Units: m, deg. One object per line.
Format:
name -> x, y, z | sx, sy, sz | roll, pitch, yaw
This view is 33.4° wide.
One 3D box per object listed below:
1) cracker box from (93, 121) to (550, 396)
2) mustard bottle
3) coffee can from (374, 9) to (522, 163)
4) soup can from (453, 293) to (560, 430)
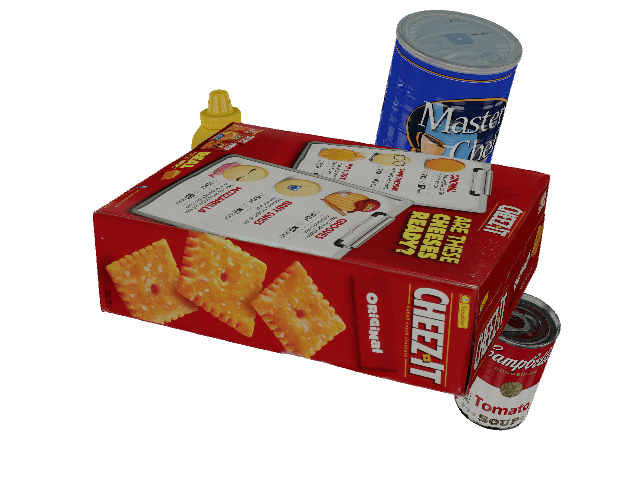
cracker box -> 0.006, 0.002, 0.609 | 0.214, 0.072, 0.164 | 12, 27, 20
mustard bottle -> -0.097, -0.061, 1.101 | 0.058, 0.192, 0.096 | 7, 26, 21
coffee can -> 0.102, -0.108, 0.897 | 0.102, 0.140, 0.103 | 6, 36, -5
soup can -> 0.156, 0.102, 0.905 | 0.068, 0.102, 0.068 | 7, 37, -5
